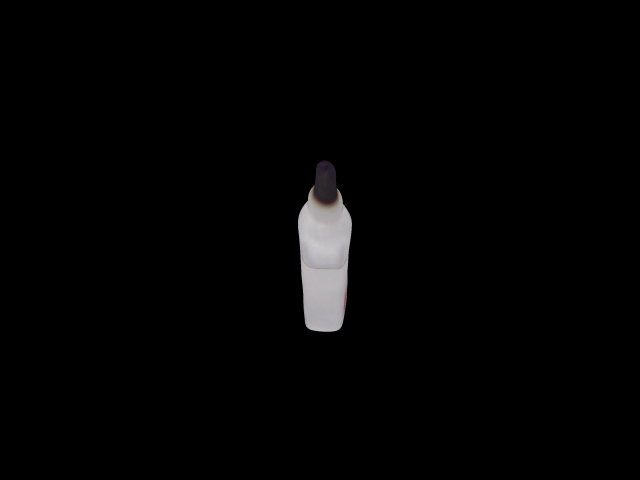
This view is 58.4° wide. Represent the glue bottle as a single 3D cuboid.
[{"bbox_3d":[0.004,0.001,0.400,0.037,0.173,0.078,0,61,0],"label":"glue bottle"}]
